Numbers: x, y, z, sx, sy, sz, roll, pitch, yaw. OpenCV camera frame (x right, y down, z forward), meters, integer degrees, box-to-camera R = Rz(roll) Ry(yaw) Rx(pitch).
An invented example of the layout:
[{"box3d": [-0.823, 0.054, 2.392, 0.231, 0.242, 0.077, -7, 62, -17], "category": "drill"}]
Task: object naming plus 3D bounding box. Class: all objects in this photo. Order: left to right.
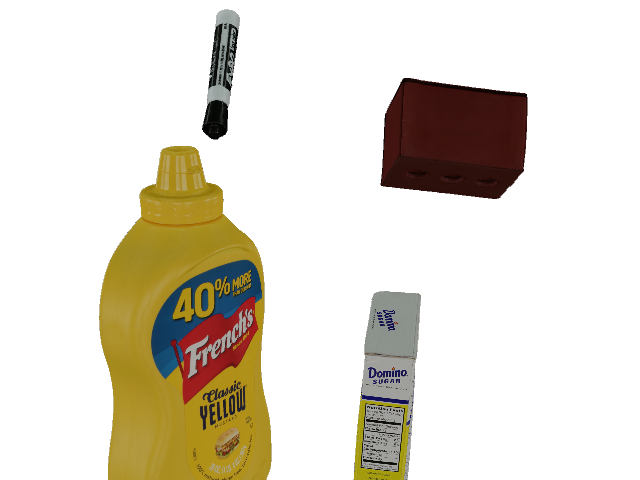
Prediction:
[{"box3d": [-0.068, 0.047, 0.544, 0.058, 0.192, 0.096, 13, 21, 38], "category": "mustard bottle"}, {"box3d": [-0.076, -0.128, 0.820, 0.020, 0.121, 0.020, 2, -33, 1], "category": "marker"}, {"box3d": [0.053, 0.138, 0.871, 0.048, 0.176, 0.093, 3, 29, 6], "category": "sugar box"}, {"box3d": [0.080, -0.060, 0.646, 0.078, 0.051, 0.053, 6, -19, -7], "category": "foam brick"}]
